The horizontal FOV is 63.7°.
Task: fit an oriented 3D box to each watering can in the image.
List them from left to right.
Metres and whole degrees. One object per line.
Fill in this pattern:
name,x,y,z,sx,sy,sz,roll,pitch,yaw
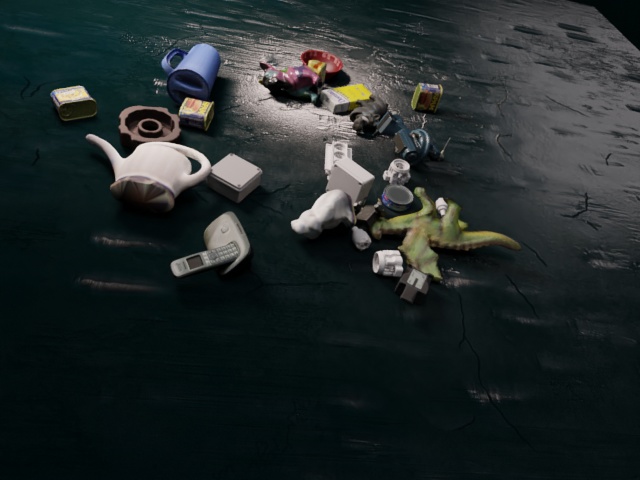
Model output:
watering can,-0.454,-0.176,1.293,0.348,0.101,0.230,9,45,2

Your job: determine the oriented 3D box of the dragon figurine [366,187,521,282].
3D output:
dragon figurine,0.311,0.010,1.358,0.412,0.119,0.247,25,61,11

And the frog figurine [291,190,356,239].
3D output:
frog figurine,0.004,-0.066,1.312,0.159,0.121,0.139,-4,14,-8
